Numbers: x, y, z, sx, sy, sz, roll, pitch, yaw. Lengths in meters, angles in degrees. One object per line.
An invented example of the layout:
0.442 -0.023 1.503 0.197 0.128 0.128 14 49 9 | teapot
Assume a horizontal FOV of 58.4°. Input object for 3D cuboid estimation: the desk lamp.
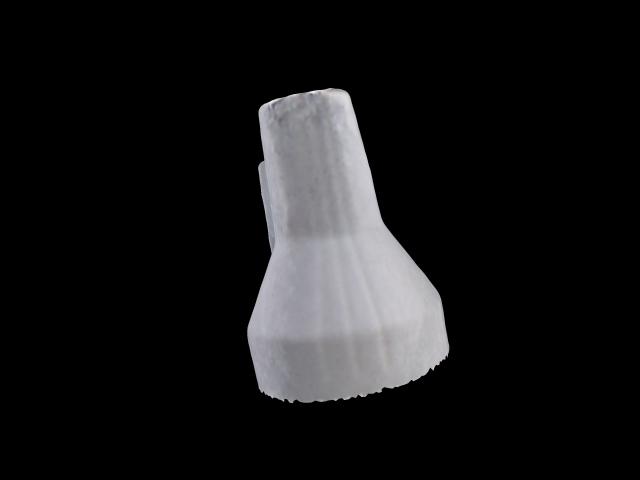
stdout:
0.004 0.001 0.400 0.118 0.213 0.203 -11 78 -2 | desk lamp
